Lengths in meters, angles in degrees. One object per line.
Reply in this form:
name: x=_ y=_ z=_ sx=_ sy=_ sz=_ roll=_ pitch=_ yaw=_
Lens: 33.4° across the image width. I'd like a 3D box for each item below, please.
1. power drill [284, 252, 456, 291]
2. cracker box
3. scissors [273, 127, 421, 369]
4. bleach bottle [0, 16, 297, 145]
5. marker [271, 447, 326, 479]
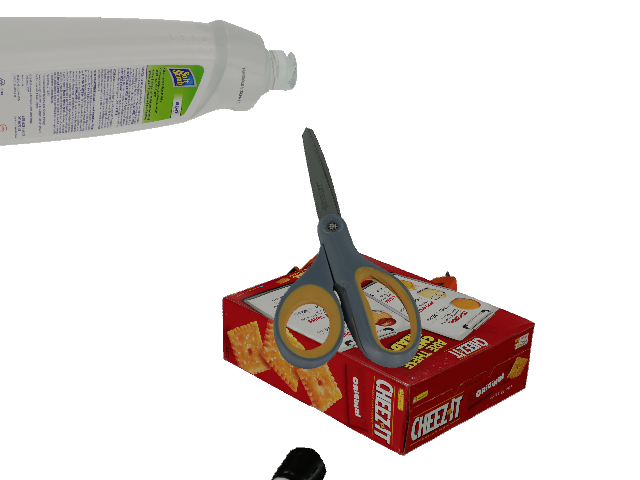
power drill: x=0.040 y=0.072 z=1.131 sx=0.188 sy=0.057 sz=0.184 roll=10 pitch=29 yaw=22
cracker box: x=0.045 y=0.087 z=0.908 sx=0.163 sy=0.072 sz=0.214 roll=-19 pitch=30 yaw=-41
scissors: x=-0.007 y=0.006 z=0.676 sx=0.096 sy=0.202 sz=0.016 roll=-21 pitch=-38 yaw=-15
bleach bottle: x=-0.143 y=-0.120 z=0.805 sx=0.250 sy=0.068 sz=0.103 roll=-4 pitch=-36 yaw=-17
marker: x=-0.028 y=0.116 z=0.417 sx=0.020 sy=0.020 sz=0.121 roll=0 pitch=20 yaw=25
